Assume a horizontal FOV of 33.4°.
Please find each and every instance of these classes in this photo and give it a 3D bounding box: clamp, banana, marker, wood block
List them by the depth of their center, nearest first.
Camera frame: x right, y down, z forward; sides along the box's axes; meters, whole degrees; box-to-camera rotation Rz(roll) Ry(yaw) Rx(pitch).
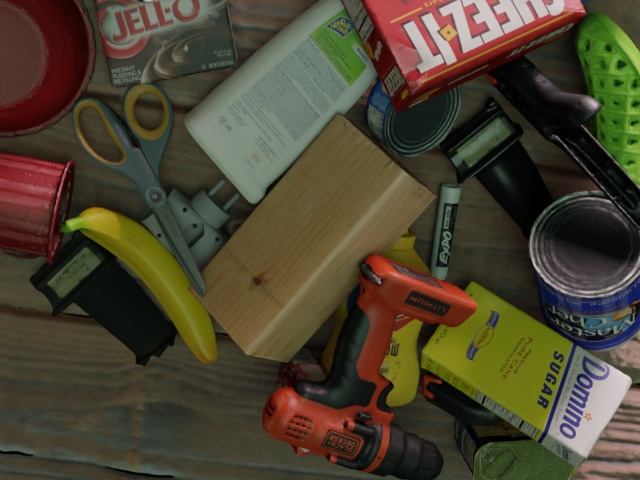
[{"bbox_3d":[0.208,-0.098,0.914,0.036,0.210,0.164,-39,125,4],"label":"clamp"},{"bbox_3d":[-0.007,0.001,0.949,0.206,0.090,0.091,-48,66,8],"label":"wood block"},{"bbox_3d":[-0.156,0.031,0.971,0.037,0.069,0.197,-21,125,39],"label":"banana"},{"bbox_3d":[0.117,0.006,1.025,0.020,0.020,0.121,4,107,-10],"label":"marker"},{"bbox_3d":[0.187,0.155,1.038,0.171,0.120,0.039,-6,128,-2],"label":"clamp"}]

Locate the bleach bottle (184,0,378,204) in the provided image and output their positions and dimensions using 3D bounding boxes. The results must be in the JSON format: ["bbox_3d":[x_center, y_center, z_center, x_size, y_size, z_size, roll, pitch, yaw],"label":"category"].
[{"bbox_3d":[0.005,-0.149,0.936,0.251,0.068,0.102,-39,110,3],"label":"bleach bottle"}]

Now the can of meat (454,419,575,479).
[{"bbox_3d":[0.191,0.205,1.066,0.102,0.084,0.057,-3,109,-8],"label":"can of meat"}]

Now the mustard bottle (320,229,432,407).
[{"bbox_3d":[0.058,0.062,1.014,0.096,0.058,0.192,5,107,-15],"label":"mustard bottle"}]

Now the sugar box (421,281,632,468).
[{"bbox_3d":[0.191,0.124,0.999,0.176,0.048,0.093,31,70,18],"label":"sugar box"}]

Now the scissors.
[{"bbox_3d":[-0.134,-0.056,0.934,0.096,0.016,0.202,-42,87,-6],"label":"scissors"}]

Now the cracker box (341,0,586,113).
[{"bbox_3d":[0.093,-0.237,0.870,0.164,0.072,0.214,-26,87,-7],"label":"cracker box"}]

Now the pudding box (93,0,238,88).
[{"bbox_3d":[-0.133,-0.185,0.915,0.113,0.039,0.090,-11,108,-5],"label":"pudding box"}]

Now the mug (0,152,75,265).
[{"bbox_3d":[-0.265,-0.025,0.930,0.081,0.093,0.117,11,142,-7],"label":"mug"}]

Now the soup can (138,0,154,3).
[{"bbox_3d":[-0.172,-0.239,0.857,0.102,0.068,0.068,24,104,12],"label":"soup can"}]

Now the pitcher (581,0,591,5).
[{"bbox_3d":[0.288,-0.301,0.892,0.242,0.149,0.145,-21,83,-5],"label":"pitcher"}]

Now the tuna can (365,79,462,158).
[{"bbox_3d":[0.083,-0.119,0.952,0.086,0.034,0.086,-22,134,-25],"label":"tuna can"}]

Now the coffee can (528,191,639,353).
[{"bbox_3d":[0.248,0.032,0.974,0.103,0.103,0.140,-29,151,1],"label":"coffee can"}]

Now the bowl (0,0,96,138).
[{"bbox_3d":[-0.272,-0.159,0.895,0.162,0.055,0.162,-2,108,-7],"label":"bowl"}]

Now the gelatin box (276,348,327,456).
[{"bbox_3d":[-0.018,0.153,1.014,0.030,0.089,0.073,3,107,-19],"label":"gelatin box"}]

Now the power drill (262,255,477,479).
[{"bbox_3d":[0.063,0.120,0.947,0.184,0.057,0.188,22,99,-24],"label":"power drill"}]
